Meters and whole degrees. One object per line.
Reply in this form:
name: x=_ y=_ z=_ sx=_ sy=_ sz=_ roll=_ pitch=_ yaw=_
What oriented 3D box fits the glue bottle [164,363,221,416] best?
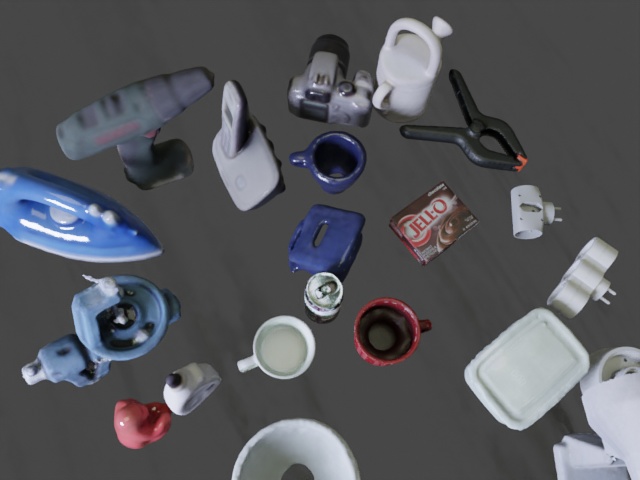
glue bottle: x=-0.176 y=0.190 z=0.750 sx=0.078 sy=0.173 sz=0.037 roll=-41 pitch=77 yaw=-14

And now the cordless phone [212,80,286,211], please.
cordless phone: x=-0.112 y=-0.140 z=0.862 sx=0.094 sy=0.185 sz=0.147 roll=-26 pitch=73 yaw=-10

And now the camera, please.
camera: x=0.025 y=-0.276 z=0.959 sx=0.143 sy=0.101 sz=0.137 roll=10 pitch=71 yaw=2

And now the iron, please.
iron: x=-0.363 y=-0.044 z=0.841 sx=0.258 sy=0.141 sz=0.119 roll=17 pitch=71 yaw=4

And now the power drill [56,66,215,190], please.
power drill: x=-0.254 y=-0.160 z=0.851 sx=0.230 sy=0.208 sz=0.075 roll=-21 pitch=73 yaw=-9

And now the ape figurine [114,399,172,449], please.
ape figurine: x=-0.246 y=0.243 z=0.772 sx=0.077 sy=0.092 sz=0.076 roll=38 pitch=74 yaw=11

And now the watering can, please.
watering can: x=0.145 y=-0.286 z=0.918 sx=0.101 sy=0.194 sz=0.173 roll=18 pitch=71 yaw=4

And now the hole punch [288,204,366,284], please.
hole punch: x=0.008 y=0.003 z=0.866 sx=0.101 sy=0.091 sz=0.109 roll=23 pitch=71 yaw=6

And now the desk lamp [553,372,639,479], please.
desk lamp: x=0.389 y=0.278 z=0.720 sx=0.118 sy=0.213 sz=0.203 roll=-1 pitch=71 yaw=-2

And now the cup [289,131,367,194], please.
cup: x=0.011 y=-0.111 z=0.904 sx=0.118 sy=0.095 sz=0.091 roll=0 pitch=71 yaw=-2

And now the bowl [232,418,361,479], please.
bowl: x=-0.031 y=0.325 z=0.761 sx=0.167 sy=0.075 sz=0.167 roll=1 pitch=71 yaw=-2

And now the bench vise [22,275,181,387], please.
bench vise: x=-0.287 y=0.124 z=0.744 sx=0.121 sy=0.220 sz=0.208 roll=37 pitch=73 yaw=10
